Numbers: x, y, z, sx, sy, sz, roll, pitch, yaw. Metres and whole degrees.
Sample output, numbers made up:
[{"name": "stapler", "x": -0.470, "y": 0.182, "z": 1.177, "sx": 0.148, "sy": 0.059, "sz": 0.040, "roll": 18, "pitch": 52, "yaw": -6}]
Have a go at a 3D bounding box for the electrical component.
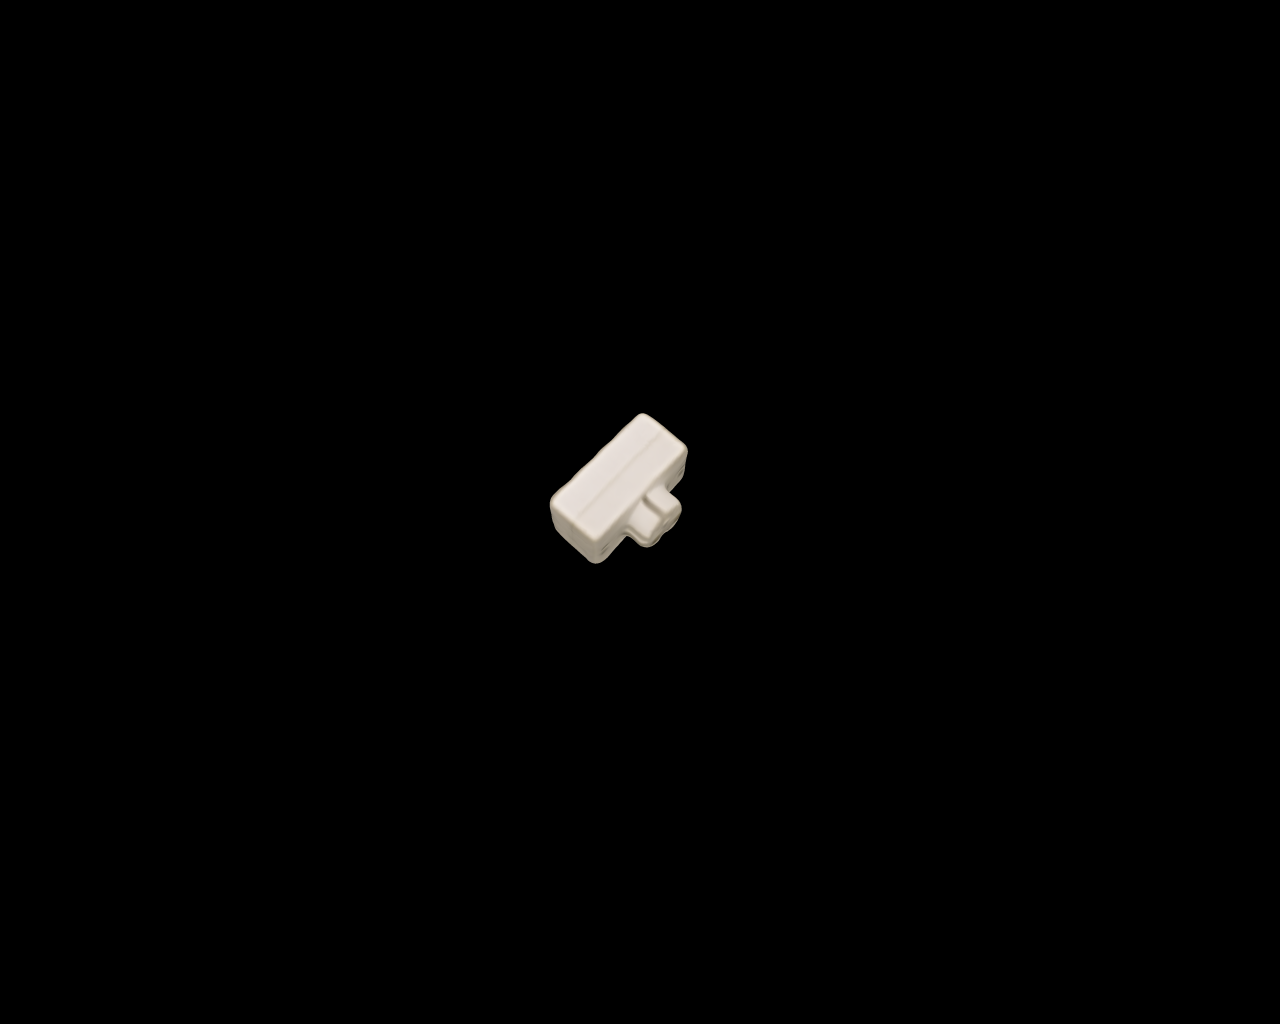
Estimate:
[{"name": "electrical component", "x": 0.001, "y": -0.003, "z": 0.650, "sx": 0.076, "sy": 0.083, "sz": 0.047, "roll": 41, "pitch": -15, "yaw": 14}]
